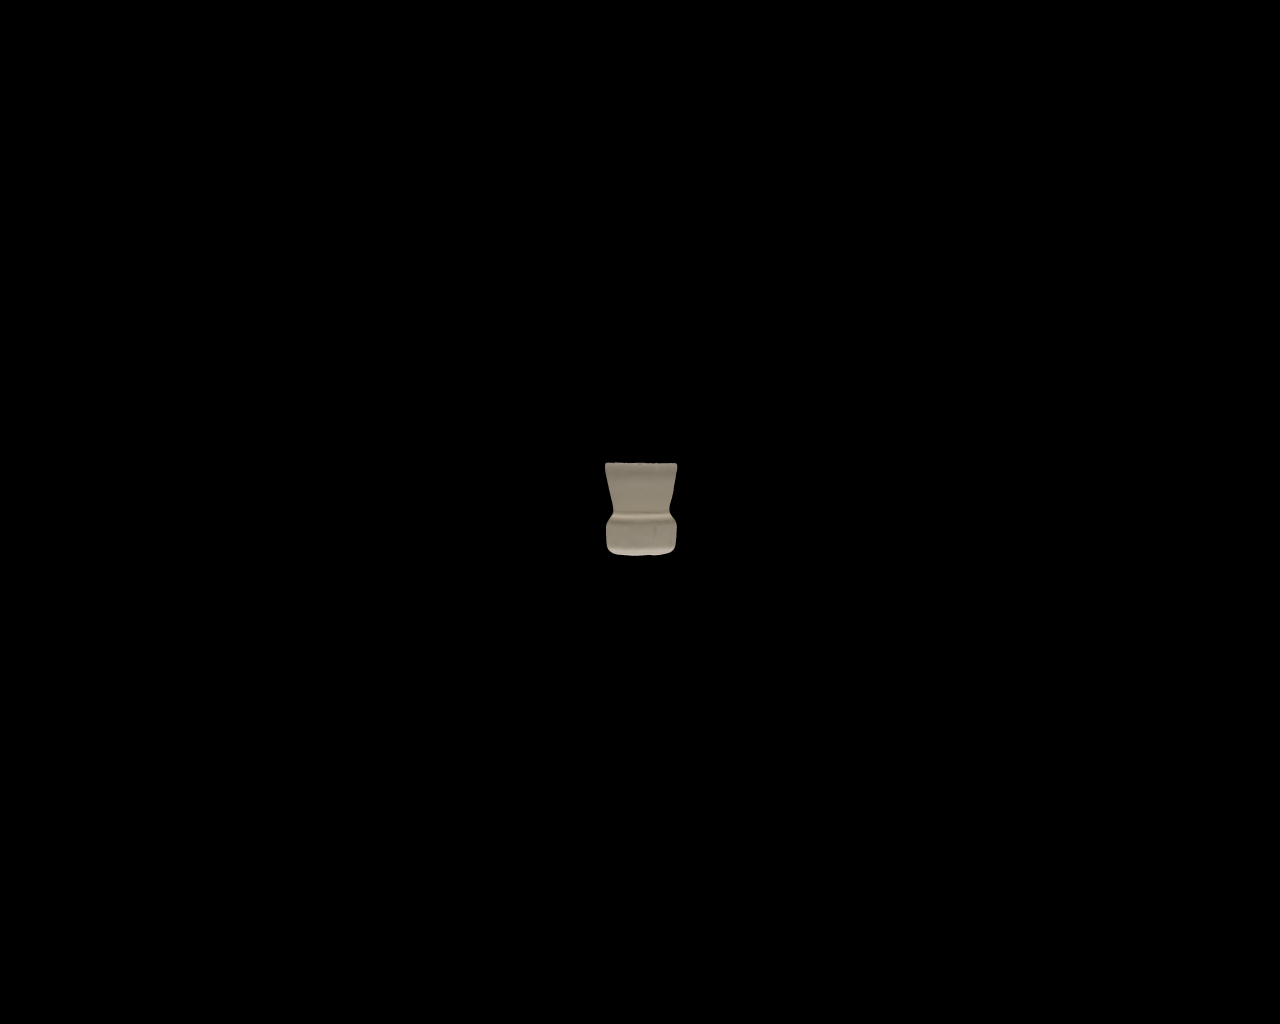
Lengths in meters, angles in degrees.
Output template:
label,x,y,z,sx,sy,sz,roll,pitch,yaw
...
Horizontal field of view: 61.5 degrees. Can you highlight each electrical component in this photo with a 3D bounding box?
label,x,y,z,sx,sy,sz,roll,pitch,yaw
electrical component,0.001,-0.003,0.650,0.045,0.055,0.045,0,2,0
